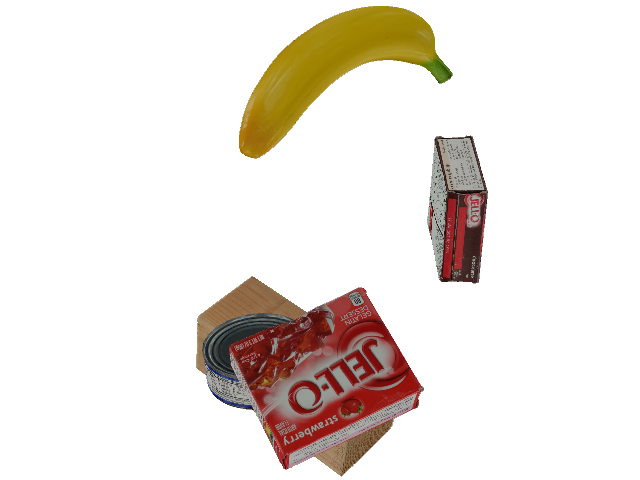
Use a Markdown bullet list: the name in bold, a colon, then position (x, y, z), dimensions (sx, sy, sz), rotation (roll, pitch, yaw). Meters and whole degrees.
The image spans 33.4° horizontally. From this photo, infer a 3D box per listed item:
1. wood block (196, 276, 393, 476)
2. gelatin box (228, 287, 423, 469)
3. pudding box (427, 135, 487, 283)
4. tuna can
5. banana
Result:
- **wood block**: position (-0.026, 0.140, 1.128), dimensions (0.206, 0.090, 0.090), rotation (33, 49, 25)
- **gelatin box**: position (0.003, 0.077, 0.607), dimensions (0.089, 0.073, 0.030), rotation (-23, -27, -14)
- **pudding box**: position (0.119, -0.029, 0.933), dimensions (0.039, 0.090, 0.113), rotation (1, 30, -2)
- **tuna can**: position (-0.049, 0.095, 0.841), dimensions (0.086, 0.034, 0.086), rotation (-3, 30, 1)
- **banana**: position (0.016, -0.117, 0.716), dimensions (0.197, 0.069, 0.037), rotation (-25, 3, -34)
